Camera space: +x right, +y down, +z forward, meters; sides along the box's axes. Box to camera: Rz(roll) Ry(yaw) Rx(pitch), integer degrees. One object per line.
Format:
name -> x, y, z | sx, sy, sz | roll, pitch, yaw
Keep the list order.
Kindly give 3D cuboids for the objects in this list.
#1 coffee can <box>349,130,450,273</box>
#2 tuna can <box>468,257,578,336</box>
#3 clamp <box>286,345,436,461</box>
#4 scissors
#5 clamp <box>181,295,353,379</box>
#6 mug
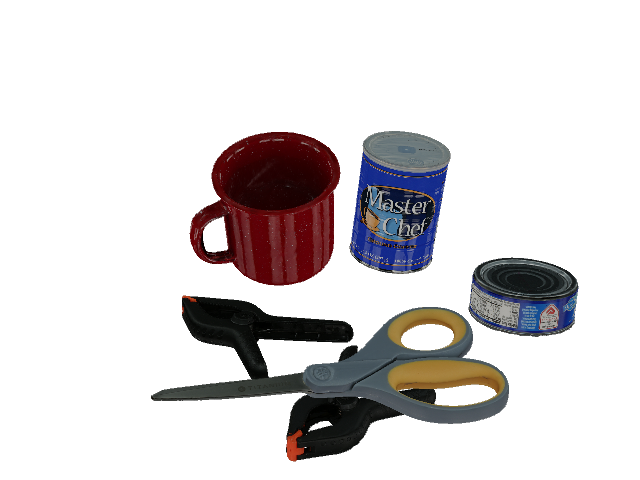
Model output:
coffee can -> 0.093, -0.046, 1.270 | 0.103, 0.140, 0.103 | 5, 29, -3
tuna can -> 0.164, 0.044, 0.863 | 0.086, 0.034, 0.086 | 2, 21, -1
clamp -> 0.021, 0.166, 1.099 | 0.171, 0.039, 0.120 | -21, 32, -34
scissors -> 0.009, 0.069, 0.628 | 0.202, 0.016, 0.096 | 5, 38, 3
clamp -> -0.089, 0.107, 1.239 | 0.210, 0.036, 0.164 | 14, 22, 29
mug -> -0.041, -0.016, 0.790 | 0.117, 0.081, 0.093 | -24, 48, -21
